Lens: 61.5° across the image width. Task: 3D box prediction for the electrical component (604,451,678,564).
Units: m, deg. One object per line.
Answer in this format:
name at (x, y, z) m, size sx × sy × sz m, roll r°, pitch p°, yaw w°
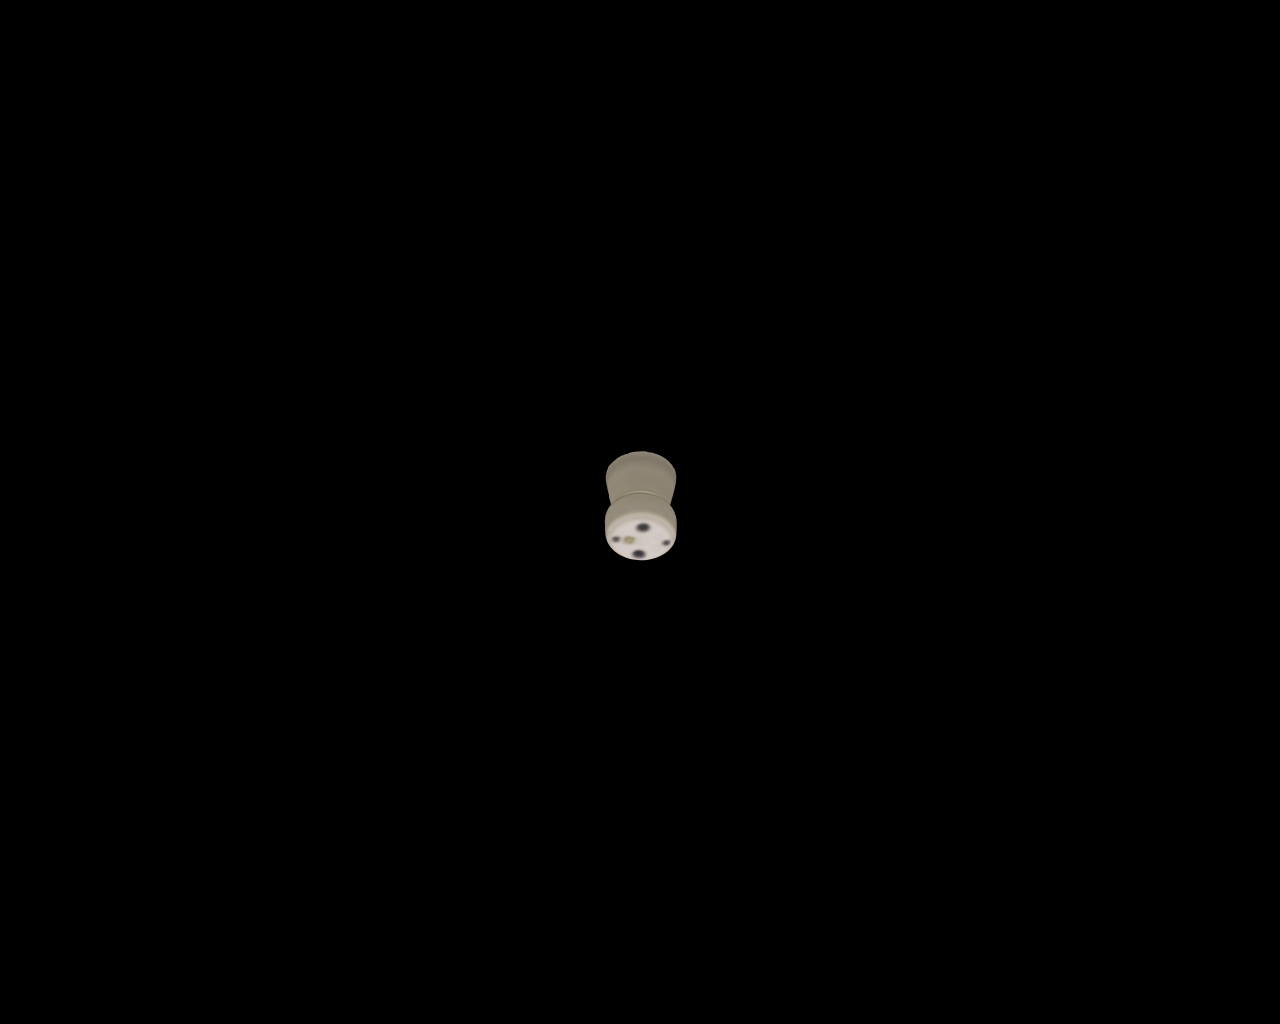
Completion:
electrical component at (0.001, -0.003, 0.650) m, size 0.045 × 0.055 × 0.044 m, roll 0°, pitch -43°, yaw 0°
